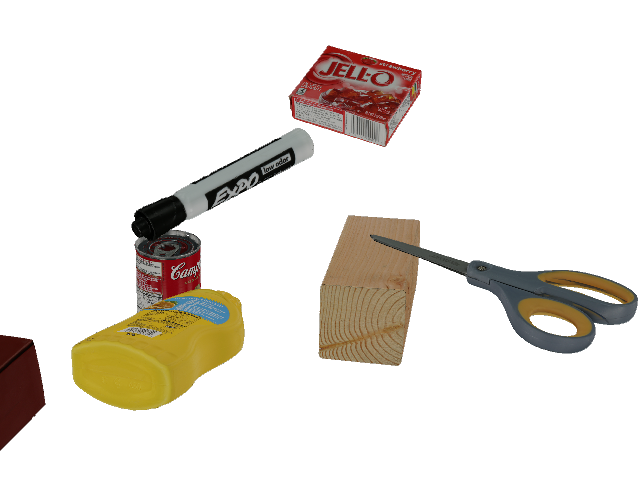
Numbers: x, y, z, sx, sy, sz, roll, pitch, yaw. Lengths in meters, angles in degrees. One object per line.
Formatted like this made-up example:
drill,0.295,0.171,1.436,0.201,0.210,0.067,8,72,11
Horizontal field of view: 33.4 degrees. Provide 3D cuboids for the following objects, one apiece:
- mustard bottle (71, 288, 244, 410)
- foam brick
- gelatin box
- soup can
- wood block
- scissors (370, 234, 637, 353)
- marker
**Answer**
mustard bottle,-0.120,0.083,0.916,0.096,0.058,0.191,6,17,24
foam brick,-0.223,0.101,0.686,0.053,0.051,0.078,6,29,22
gelatin box,0.029,-0.122,0.887,0.089,0.073,0.030,19,-38,19
soup can,-0.159,0.049,1.120,0.068,0.102,0.068,2,24,-1
wood block,0.059,0.051,1.205,0.091,0.090,0.206,5,23,8
scissors,0.113,0.034,0.735,0.202,0.016,0.096,10,31,21
marker,-0.054,-0.032,0.596,0.120,0.020,0.020,-30,17,-31
